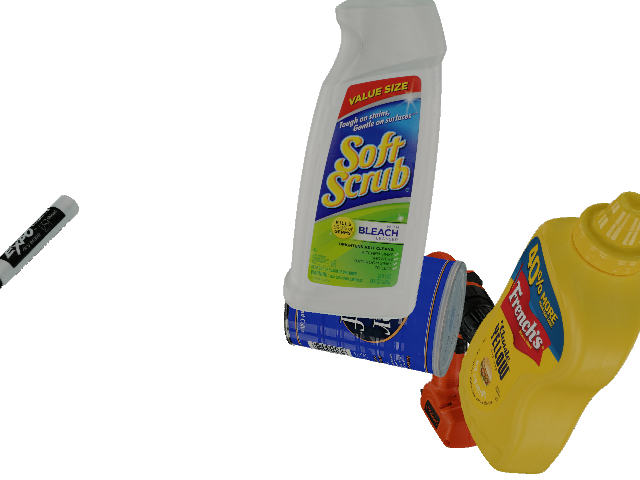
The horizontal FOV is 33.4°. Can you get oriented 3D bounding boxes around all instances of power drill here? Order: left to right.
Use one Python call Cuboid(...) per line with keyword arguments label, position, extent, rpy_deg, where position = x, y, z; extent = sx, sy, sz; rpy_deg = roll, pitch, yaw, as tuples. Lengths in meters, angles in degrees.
Cuboid(label="power drill", position=(0.150, 0.124, 1.144), extent=(0.057, 0.188, 0.184), rpy_deg=(-5, 23, -9))

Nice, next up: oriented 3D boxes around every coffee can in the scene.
Cuboid(label="coffee can", position=(0.050, 0.057, 0.947), extent=(0.140, 0.103, 0.102), rpy_deg=(10, 3, 16))

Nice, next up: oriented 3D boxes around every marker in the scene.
Cuboid(label="marker", position=(-0.226, 0.009, 0.809), extent=(0.020, 0.020, 0.121), rpy_deg=(0, 39, 36))

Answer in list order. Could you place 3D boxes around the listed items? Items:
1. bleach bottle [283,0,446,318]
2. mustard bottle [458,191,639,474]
Cuboid(label="bleach bottle", position=(0.031, -0.072, 0.746), extent=(0.102, 0.251, 0.068), rpy_deg=(5, 22, 5))
Cuboid(label="mustard bottle", position=(0.135, 0.044, 0.598), extent=(0.058, 0.096, 0.192), rpy_deg=(7, -43, -12))
